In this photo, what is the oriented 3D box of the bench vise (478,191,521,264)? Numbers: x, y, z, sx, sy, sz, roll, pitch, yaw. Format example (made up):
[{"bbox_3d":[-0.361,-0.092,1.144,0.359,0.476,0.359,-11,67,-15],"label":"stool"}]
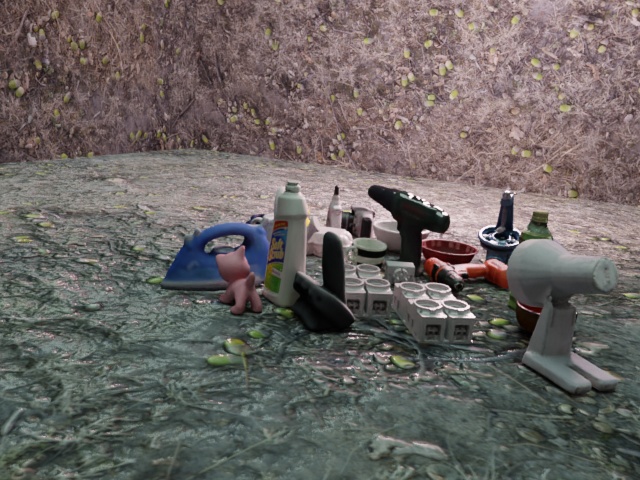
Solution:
[{"bbox_3d":[0.492,-0.034,1.570,0.121,0.220,0.207,6,14,6],"label":"bench vise"}]

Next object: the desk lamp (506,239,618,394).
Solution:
[{"bbox_3d":[0.409,0.115,0.963,0.118,0.213,0.202,-1,15,-22],"label":"desk lamp"}]

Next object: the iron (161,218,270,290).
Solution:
[{"bbox_3d":[-0.217,0.026,1.251,0.259,0.141,0.118,-4,17,-33],"label":"iron"}]

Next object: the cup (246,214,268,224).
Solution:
[{"bbox_3d":[-0.152,-0.015,1.530,0.091,0.095,0.118,17,19,40],"label":"cup"}]

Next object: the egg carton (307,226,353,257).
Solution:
[{"bbox_3d":[0.014,0.006,1.559,0.150,0.069,0.107,7,14,9],"label":"egg carton"}]

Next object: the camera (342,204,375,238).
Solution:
[{"bbox_3d":[0.103,-0.067,1.811,0.137,0.101,0.143,5,14,1],"label":"camera"}]

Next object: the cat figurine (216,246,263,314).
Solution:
[{"bbox_3d":[-0.161,0.072,1.136,0.067,0.118,0.127,-5,17,-33],"label":"cat figurine"}]

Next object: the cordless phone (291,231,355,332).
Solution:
[{"bbox_3d":[0.008,0.066,1.081,0.094,0.185,0.147,-3,16,-29],"label":"cordless phone"}]

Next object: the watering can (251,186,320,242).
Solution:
[{"bbox_3d":[-0.088,-0.037,1.438,0.173,0.194,0.101,3,14,-8],"label":"watering can"}]

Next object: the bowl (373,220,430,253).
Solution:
[{"bbox_3d":[0.232,-0.005,1.664,0.167,0.075,0.167,5,14,-1],"label":"bowl"}]

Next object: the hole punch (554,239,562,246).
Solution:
[{"bbox_3d":[0.641,0.041,1.588,0.109,0.091,0.100,-5,17,-33],"label":"hole punch"}]

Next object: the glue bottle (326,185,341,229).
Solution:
[{"bbox_3d":[0.043,-0.073,1.668,0.037,0.173,0.078,1,15,-13],"label":"glue bottle"}]

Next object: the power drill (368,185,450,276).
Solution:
[{"bbox_3d":[0.211,-0.022,1.450,0.228,0.208,0.076,14,17,31],"label":"power drill"}]

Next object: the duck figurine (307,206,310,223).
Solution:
[{"bbox_3d":[-0.063,-0.079,1.834,0.078,0.086,0.104,-2,16,-25],"label":"duck figurine"}]
